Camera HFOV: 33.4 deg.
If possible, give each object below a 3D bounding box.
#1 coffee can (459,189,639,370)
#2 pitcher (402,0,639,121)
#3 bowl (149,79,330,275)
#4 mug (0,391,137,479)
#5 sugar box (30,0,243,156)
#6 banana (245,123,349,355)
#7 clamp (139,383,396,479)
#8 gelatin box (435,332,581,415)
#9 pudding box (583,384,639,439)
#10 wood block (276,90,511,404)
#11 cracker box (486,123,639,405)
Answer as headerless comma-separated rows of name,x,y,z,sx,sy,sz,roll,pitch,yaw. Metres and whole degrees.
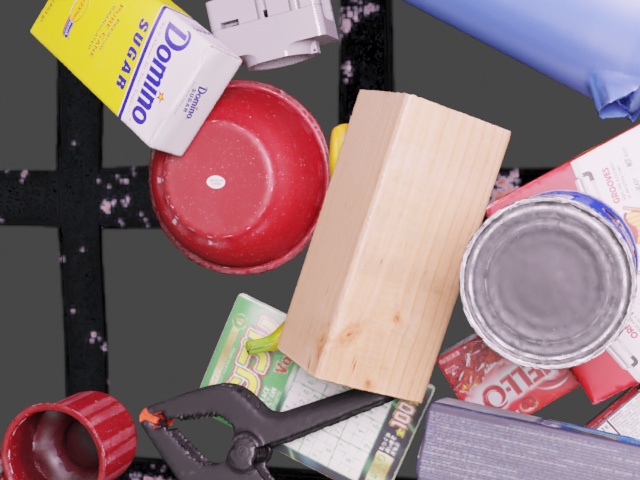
coffee can,0.151,0.021,0.686,0.103,0.140,0.103,1,94,17
pitcher,0.151,-0.200,0.756,0.243,0.149,0.145,28,116,14
bowl,-0.073,-0.049,0.855,0.162,0.055,0.162,1,95,15
mug,-0.215,0.179,0.896,0.117,0.081,0.093,-30,87,15
sugar box,-0.149,-0.153,0.842,0.176,0.048,0.093,42,105,32
banana,0.009,0.010,0.838,0.069,0.037,0.198,20,94,-24
clamp,-0.046,0.161,0.847,0.210,0.036,0.164,22,85,25
gelatin box,0.146,0.100,0.821,0.089,0.030,0.073,-33,86,15
pudding box,0.245,0.175,0.797,0.090,0.039,0.113,-44,81,15
wood block,0.052,0.002,0.782,0.090,0.091,0.206,17,93,-23
cracker box,0.253,-0.005,0.765,0.214,0.072,0.164,-30,85,16
